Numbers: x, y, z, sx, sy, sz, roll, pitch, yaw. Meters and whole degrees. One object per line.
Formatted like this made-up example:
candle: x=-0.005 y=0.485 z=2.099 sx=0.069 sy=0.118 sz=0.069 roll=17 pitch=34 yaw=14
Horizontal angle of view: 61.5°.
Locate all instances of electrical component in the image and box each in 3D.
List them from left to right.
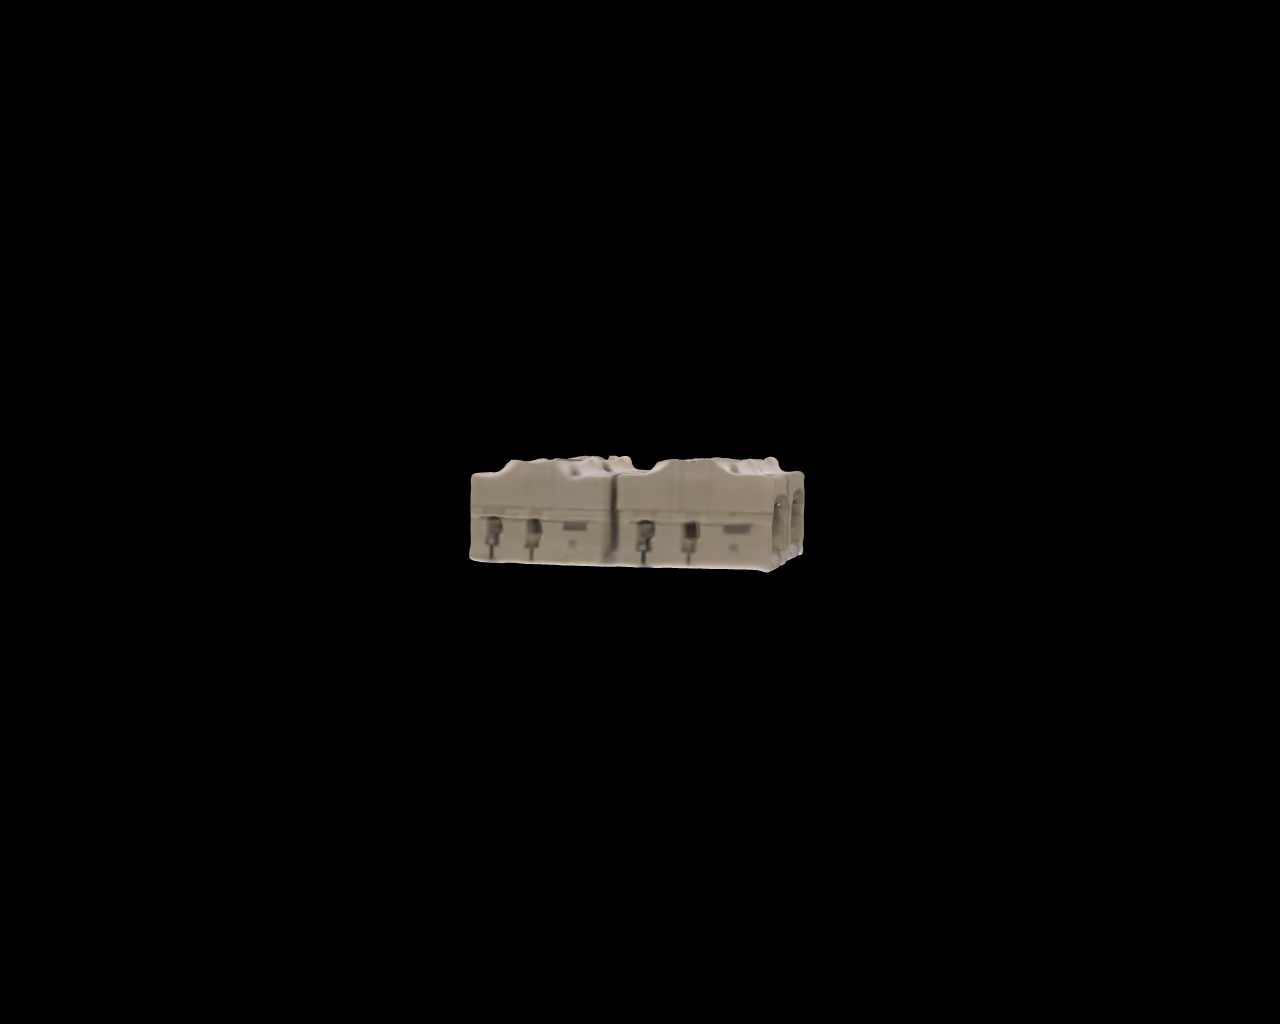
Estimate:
electrical component: x=0.001 y=-0.003 z=0.650 sx=0.186 sy=0.060 sz=0.105 roll=1 pitch=4 yaw=20
